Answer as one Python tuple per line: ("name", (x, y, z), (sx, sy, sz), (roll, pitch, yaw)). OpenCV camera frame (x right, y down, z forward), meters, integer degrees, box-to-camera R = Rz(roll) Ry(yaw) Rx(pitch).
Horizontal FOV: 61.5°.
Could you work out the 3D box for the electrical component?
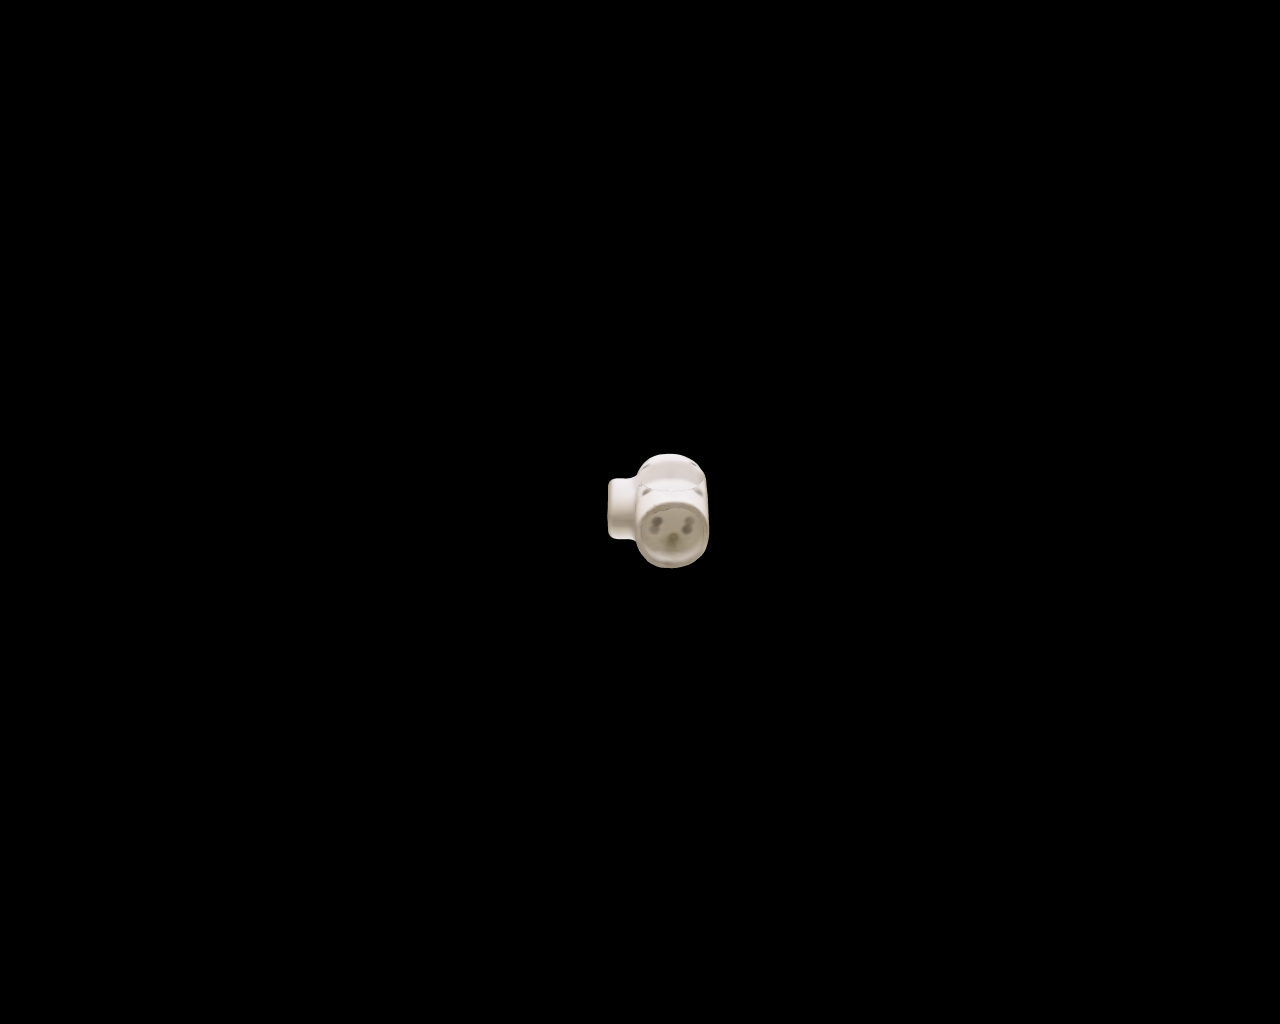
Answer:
("electrical component", (0.001, -0.003, 0.650), (0.079, 0.044, 0.077), (0, 25, 0))
